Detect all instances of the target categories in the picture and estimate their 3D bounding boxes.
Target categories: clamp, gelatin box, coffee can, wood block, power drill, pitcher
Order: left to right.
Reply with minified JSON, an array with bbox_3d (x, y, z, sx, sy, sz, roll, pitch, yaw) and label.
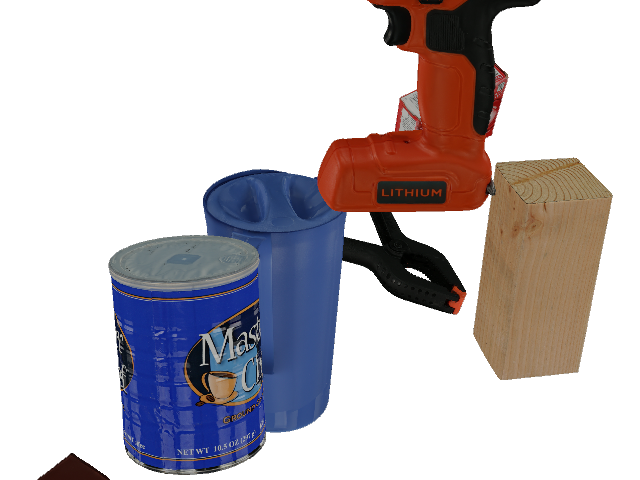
[{"bbox_3d":[-0.092,0.077,0.750,0.103,0.140,0.103,-1,17,0],"label":"coffee can"},{"bbox_3d":[-0.047,0.066,1.022,0.149,0.243,0.145,-14,32,-25],"label":"pitcher"},{"bbox_3d":[0.075,0.020,1.248,0.164,0.036,0.210,-22,52,-39],"label":"clamp"},{"bbox_3d":[0.042,-0.106,0.606,0.184,0.188,0.057,1,36,-7],"label":"power drill"},{"bbox_3d":[0.102,-0.097,0.848,0.089,0.030,0.073,-27,-28,-19],"label":"gelatin box"},{"bbox_3d":[0.220,0.030,1.082,0.090,0.206,0.090,-4,30,-11],"label":"wood block"}]

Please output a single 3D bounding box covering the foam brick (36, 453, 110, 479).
[{"bbox_3d":[-0.096,0.140,0.453,0.078,0.051,0.052,25,45,32],"label":"foam brick"}]
